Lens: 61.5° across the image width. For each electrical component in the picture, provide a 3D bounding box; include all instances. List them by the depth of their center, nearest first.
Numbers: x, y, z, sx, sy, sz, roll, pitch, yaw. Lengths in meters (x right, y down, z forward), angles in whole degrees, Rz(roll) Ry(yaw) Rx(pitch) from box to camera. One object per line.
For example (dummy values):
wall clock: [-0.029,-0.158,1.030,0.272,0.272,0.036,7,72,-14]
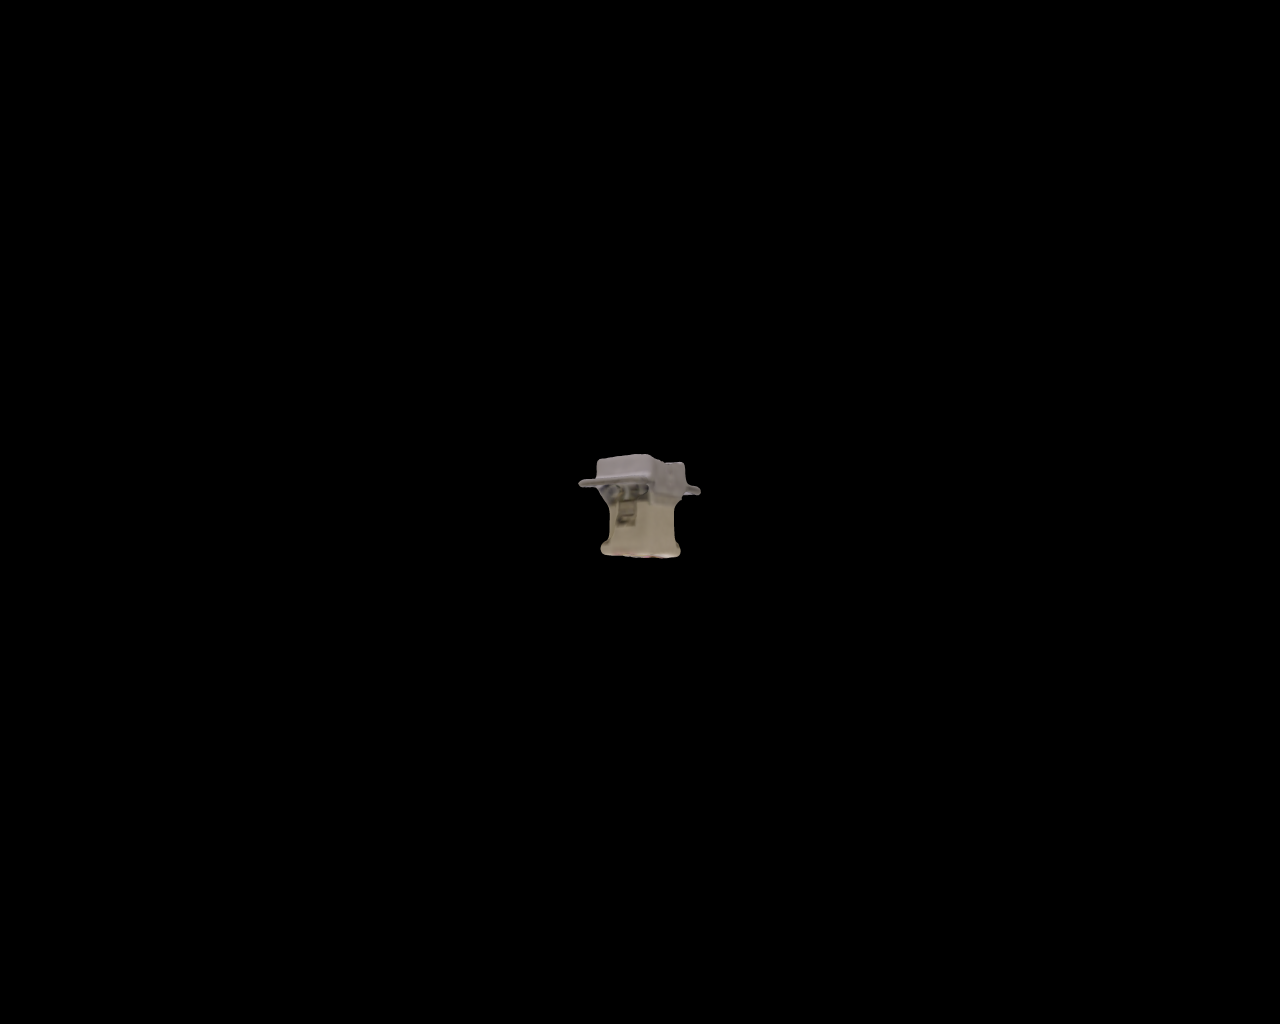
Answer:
electrical component: [0.001,-0.003,0.650,0.042,0.063,0.081,-3,-5,32]
